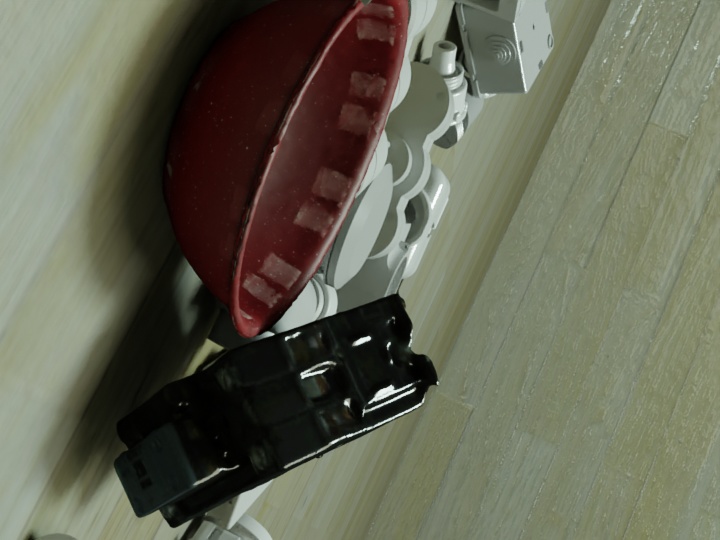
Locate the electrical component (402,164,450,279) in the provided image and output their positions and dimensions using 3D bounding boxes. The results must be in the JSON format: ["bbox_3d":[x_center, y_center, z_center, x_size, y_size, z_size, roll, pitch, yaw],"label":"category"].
[{"bbox_3d":[0.031,-0.043,0.863,0.059,0.054,0.095,11,103,-80],"label":"electrical component"}]

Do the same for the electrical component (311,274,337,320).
[{"bbox_3d":[-0.039,0.019,0.661,0.062,0.043,0.043,28,85,-80],"label":"electrical component"}]

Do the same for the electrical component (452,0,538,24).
[{"bbox_3d":[0.115,-0.258,0.780,0.150,0.062,0.089,80,35,-73],"label":"electrical component"}]

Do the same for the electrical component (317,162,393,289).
[{"bbox_3d":[-0.016,-0.033,0.635,0.080,0.051,0.080,24,90,-81],"label":"electrical component"}]

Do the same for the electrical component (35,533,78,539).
[{"bbox_3d":[-0.129,0.139,0.474,0.046,0.040,0.040,84,31,-60],"label":"electrical component"}]

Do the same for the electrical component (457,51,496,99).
[{"bbox_3d":[0.109,-0.186,0.976,0.048,0.048,0.062,-65,163,-5],"label":"electrical component"}]

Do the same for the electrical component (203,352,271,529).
[{"bbox_3d":[-0.071,0.092,0.644,0.100,0.048,0.099,-37,149,-71],"label":"electrical component"}]

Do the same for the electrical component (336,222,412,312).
[{"bbox_3d":[0.000,0.000,0.790,0.050,0.056,0.089,-13,126,-78],"label":"electrical component"}]

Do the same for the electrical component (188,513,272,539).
[{"bbox_3d":[-0.096,0.204,0.751,0.057,0.058,0.078,-55,165,-39],"label":"electrical component"}]

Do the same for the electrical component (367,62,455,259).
[{"bbox_3d":[0.017,-0.073,0.720,0.074,0.052,0.138,0,114,-80],"label":"electrical component"}]

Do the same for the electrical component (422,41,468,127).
[{"bbox_3d":[0.061,-0.143,0.818,0.048,0.048,0.062,-56,160,-46],"label":"electrical component"}]

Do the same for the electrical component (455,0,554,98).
[{"bbox_3d":[0.125,-0.204,0.905,0.099,0.048,0.099,-58,142,-42],"label":"electrical component"}]

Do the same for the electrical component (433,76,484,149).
[{"bbox_3d":[0.074,-0.132,0.913,0.081,0.043,0.043,-52,163,-56],"label":"electrical component"}]

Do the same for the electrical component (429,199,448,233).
[{"bbox_3d":[0.053,-0.047,1.010,0.040,0.040,0.078,44,70,-80],"label":"electrical component"}]

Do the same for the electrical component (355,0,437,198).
[{"bbox_3d":[0.002,-0.104,0.560,0.073,0.052,0.138,-50,162,-58],"label":"electrical component"}]

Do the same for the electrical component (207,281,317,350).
[{"bbox_3d":[-0.057,0.027,0.579,0.077,0.043,0.079,69,46,-77],"label":"electrical component"}]
